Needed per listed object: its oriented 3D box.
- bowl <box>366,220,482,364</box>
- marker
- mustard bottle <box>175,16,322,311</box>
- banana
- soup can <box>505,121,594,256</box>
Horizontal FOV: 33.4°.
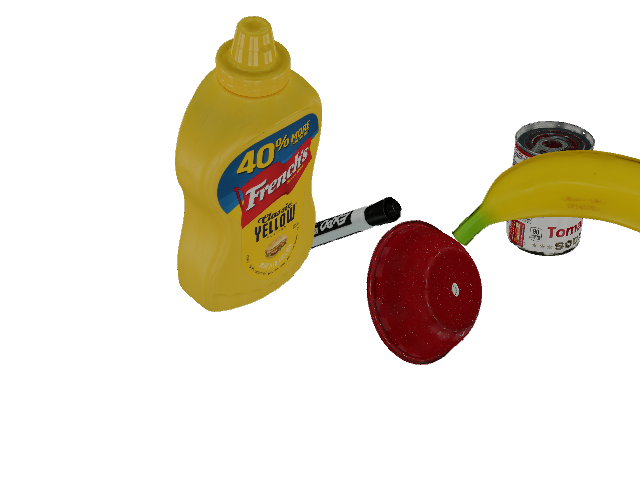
[{"bbox_3d":[0.127,0.055,1.170,0.161,0.162,0.055,0,-5,-41],"label":"bowl"},{"bbox_3d":[0.018,-0.011,0.829,0.020,0.020,0.121,0,-12,-41],"label":"marker"},{"bbox_3d":[-0.041,-0.048,0.631,0.096,0.192,0.058,-32,56,-30],"label":"mustard bottle"},{"bbox_3d":[0.176,-0.007,0.578,0.198,0.070,0.037,16,17,14],"label":"banana"},{"bbox_3d":[0.203,-0.046,0.950,0.068,0.102,0.068,0,32,0],"label":"soup can"}]
